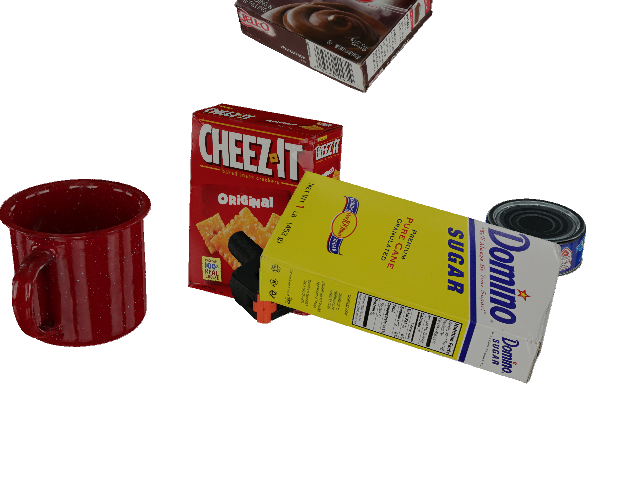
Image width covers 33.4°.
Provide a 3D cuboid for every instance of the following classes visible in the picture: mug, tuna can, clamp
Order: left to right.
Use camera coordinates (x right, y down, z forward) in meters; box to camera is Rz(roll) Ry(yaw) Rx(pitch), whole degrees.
[{"bbox_3d":[-0.157,0.020,0.672,0.093,0.081,0.117,7,25,13],"label":"mug"},{"bbox_3d":[-0.048,0.028,0.995,0.120,0.039,0.171,1,17,16],"label":"clamp"},{"bbox_3d":[0.182,-0.003,0.912,0.086,0.034,0.086,1,28,-1],"label":"tuna can"}]

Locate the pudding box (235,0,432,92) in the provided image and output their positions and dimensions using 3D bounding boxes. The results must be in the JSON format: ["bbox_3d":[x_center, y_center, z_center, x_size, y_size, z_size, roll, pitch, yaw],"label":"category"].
[{"bbox_3d":[0.010,-0.166,0.761,0.114,0.090,0.039,31,-22,20],"label":"pudding box"}]

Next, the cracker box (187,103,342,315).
[{"bbox_3d":[-0.067,-0.035,1.216,0.164,0.214,0.072,13,22,26],"label":"cracker box"}]

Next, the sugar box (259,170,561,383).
[{"bbox_3d":[0.058,0.019,0.673,0.176,0.048,0.093,14,44,10],"label":"sugar box"}]
